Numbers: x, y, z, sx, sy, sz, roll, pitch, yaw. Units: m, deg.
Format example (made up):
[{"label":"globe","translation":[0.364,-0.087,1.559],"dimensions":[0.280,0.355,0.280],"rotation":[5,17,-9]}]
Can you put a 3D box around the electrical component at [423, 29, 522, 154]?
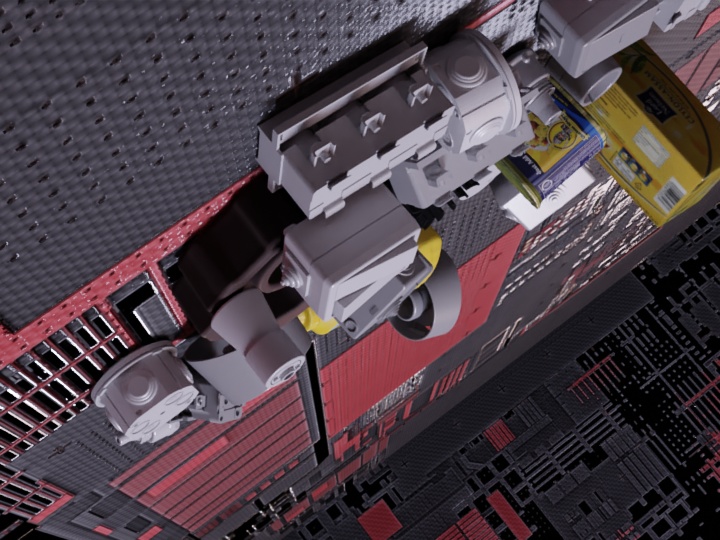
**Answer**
[{"label":"electrical component","translation":[0.075,-0.127,0.770],"dimensions":[0.051,0.080,0.080],"rotation":[-30,164,-14]}]

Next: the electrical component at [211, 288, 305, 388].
[{"label":"electrical component","translation":[-0.070,0.051,0.766],"dimensions":[0.044,0.065,0.044],"rotation":[-36,163,-13]}]

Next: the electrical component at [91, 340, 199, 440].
[{"label":"electrical component","translation":[-0.179,0.100,0.898],"dimensions":[0.080,0.051,0.080],"rotation":[-36,165,-11]}]

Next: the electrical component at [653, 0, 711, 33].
[{"label":"electrical component","translation":[0.265,-0.255,0.871],"dimensions":[0.079,0.063,0.121],"rotation":[-33,165,-22]}]

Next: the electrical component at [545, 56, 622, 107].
[{"label":"electrical component","translation":[0.204,-0.182,0.979],"dimensions":[0.055,0.047,0.055],"rotation":[-36,165,-11]}]

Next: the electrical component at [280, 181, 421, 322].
[{"label":"electrical component","translation":[-0.010,-0.009,0.749],"dimensions":[0.096,0.061,0.061],"rotation":[-33,162,-21]}]

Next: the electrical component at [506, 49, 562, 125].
[{"label":"electrical component","translation":[0.141,-0.149,0.894],"dimensions":[0.048,0.062,0.048],"rotation":[-38,170,-8]}]

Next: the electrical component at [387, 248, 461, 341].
[{"label":"electrical component","translation":[0.070,0.028,1.204],"dimensions":[0.064,0.099,0.099],"rotation":[-20,157,-37]}]

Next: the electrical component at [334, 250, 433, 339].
[{"label":"electrical component","translation":[0.000,0.000,0.935],"dimensions":[0.099,0.099,0.048],"rotation":[-47,173,39]}]

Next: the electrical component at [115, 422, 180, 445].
[{"label":"electrical component","translation":[-0.204,0.148,1.020],"dimensions":[0.061,0.035,0.035],"rotation":[-24,160,-37]}]

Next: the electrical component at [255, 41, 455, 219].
[{"label":"electrical component","translation":[-0.002,-0.092,0.720],"dimensions":[0.121,0.063,0.078],"rotation":[-34,165,-19]}]

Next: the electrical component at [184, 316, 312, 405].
[{"label":"electrical component","translation":[-0.094,0.068,0.932],"dimensions":[0.099,0.064,0.099],"rotation":[-36,-166,10]}]

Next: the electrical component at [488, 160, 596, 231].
[{"label":"electrical component","translation":[0.175,-0.097,1.057],"dimensions":[0.100,0.099,0.048],"rotation":[-39,123,18]}]

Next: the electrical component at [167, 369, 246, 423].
[{"label":"electrical component","translation":[-0.143,0.117,0.990],"dimensions":[0.081,0.064,0.042],"rotation":[-3,98,-67]}]

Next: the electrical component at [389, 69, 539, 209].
[{"label":"electrical component","translation":[0.076,-0.103,0.848],"dimensions":[0.121,0.063,0.079],"rotation":[-33,-155,-20]}]

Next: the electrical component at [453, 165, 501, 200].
[{"label":"electrical component","translation":[0.146,-0.110,1.003],"dimensions":[0.138,0.073,0.052],"rotation":[-38,166,-1]}]

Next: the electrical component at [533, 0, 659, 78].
[{"label":"electrical component","translation":[0.184,-0.198,0.853],"dimensions":[0.096,0.061,0.061],"rotation":[-37,166,-6]}]
